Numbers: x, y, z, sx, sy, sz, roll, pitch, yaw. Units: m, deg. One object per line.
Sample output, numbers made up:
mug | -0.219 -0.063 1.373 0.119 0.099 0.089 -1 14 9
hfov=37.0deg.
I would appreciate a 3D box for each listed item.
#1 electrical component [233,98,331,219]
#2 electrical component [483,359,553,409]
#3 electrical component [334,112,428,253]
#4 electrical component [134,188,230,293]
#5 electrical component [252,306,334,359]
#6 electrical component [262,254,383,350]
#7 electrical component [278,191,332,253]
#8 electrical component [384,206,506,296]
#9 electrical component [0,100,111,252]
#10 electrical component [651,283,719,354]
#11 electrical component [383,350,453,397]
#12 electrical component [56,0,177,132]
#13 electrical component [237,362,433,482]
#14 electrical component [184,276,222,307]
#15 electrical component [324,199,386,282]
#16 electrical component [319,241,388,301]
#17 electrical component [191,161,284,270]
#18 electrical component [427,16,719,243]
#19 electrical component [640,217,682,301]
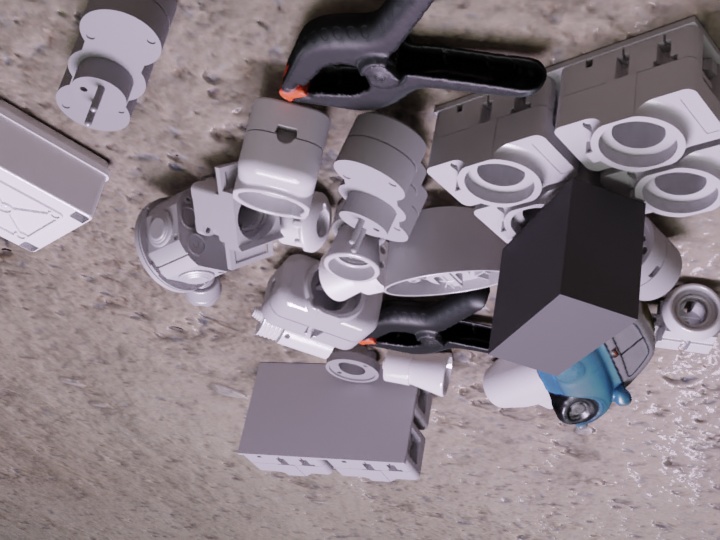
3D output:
electrical component | -0.055 -0.073 0.750 0.054 0.059 0.095 14 168 -4
electrical component | 0.174 0.110 1.039 0.079 0.043 0.077 26 149 -25
electrical component | 0.009 -0.047 0.751 0.052 0.073 0.138 22 166 10
electrical component | -0.138 -0.025 0.874 0.051 0.080 0.080 -21 138 37
electrical component | -0.064 0.052 1.023 0.081 0.043 0.043 20 151 -14
electrical component | -0.031 0.027 0.954 0.095 0.053 0.059 20 151 -16
electrical component | -0.056 -0.041 0.851 0.062 0.048 0.048 11 153 24
electrical component | 0.068 -0.007 0.837 0.099 0.064 0.099 0 157 0
electrical component | -0.277 -0.072 0.864 0.109 0.056 0.109 31 146 -32
electrical component | 0.268 0.040 0.874 0.066 0.048 0.055 7 159 8
electrical component | 0.055 0.098 1.067 0.065 0.044 0.044 9 152 15
electrical component | -0.165 -0.128 0.702 0.052 0.073 0.138 21 151 -16
electrical component | -0.023 0.160 1.141 0.186 0.105 0.060 -1 149 22
electrical component | -0.145 0.007 0.983 0.035 0.035 0.061 11 149 2
electrical component | -0.002 -0.024 0.847 0.045 0.055 0.045 9 152 5
electrical component | 0.000 0.000 0.903 0.055 0.045 0.045 -13 143 38
electrical component | -0.096 -0.046 0.827 0.064 0.042 0.081 17 119 45
electrical component | 0.148 -0.077 0.689 0.186 0.060 0.105 -14 143 39
electrical component | 0.206 -0.008 0.800 0.055 0.055 0.047 -16 145 41
